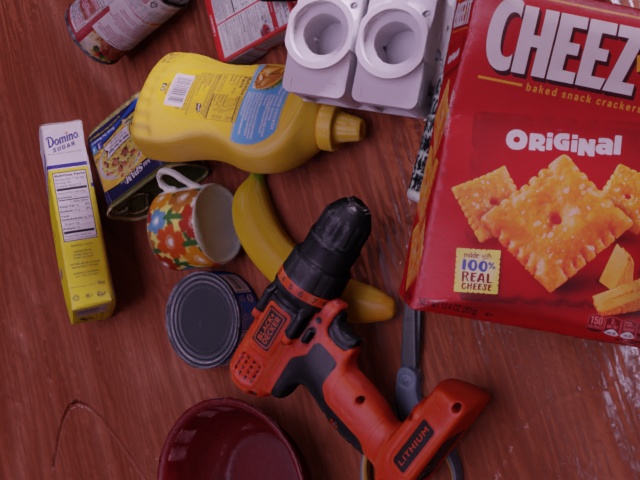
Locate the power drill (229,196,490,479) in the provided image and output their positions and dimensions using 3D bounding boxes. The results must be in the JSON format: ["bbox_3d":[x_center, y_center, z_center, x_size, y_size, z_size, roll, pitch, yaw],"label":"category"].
[{"bbox_3d":[0.033,0.085,0.804,0.188,0.057,0.185,41,116,23],"label":"power drill"}]

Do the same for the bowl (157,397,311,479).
[{"bbox_3d":[-0.061,0.211,0.902,0.162,0.055,0.162,-1,89,35],"label":"bowl"}]

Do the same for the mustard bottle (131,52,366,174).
[{"bbox_3d":[-0.055,-0.102,0.883,0.192,0.058,0.096,9,62,21],"label":"mustard bottle"}]

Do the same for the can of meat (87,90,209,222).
[{"bbox_3d":[-0.160,-0.078,0.976,0.102,0.057,0.084,-32,69,30],"label":"can of meat"}]

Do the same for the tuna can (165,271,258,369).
[{"bbox_3d":[-0.094,0.070,0.940,0.086,0.033,0.086,-1,89,35],"label":"tuna can"}]

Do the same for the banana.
[{"bbox_3d":[-0.018,0.012,0.885,0.198,0.037,0.070,48,116,26],"label":"banana"}]

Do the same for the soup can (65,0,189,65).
[{"bbox_3d":[-0.177,-0.217,0.983,0.102,0.068,0.068,-31,72,31],"label":"soup can"}]

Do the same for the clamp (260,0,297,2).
[{"bbox_3d":[0.022,-0.207,0.847,0.172,0.039,0.120,45,105,23],"label":"clamp"}]

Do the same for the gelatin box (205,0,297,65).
[{"bbox_3d":[-0.054,-0.199,0.918,0.089,0.030,0.073,-23,75,32],"label":"gelatin box"}]

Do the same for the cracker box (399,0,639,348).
[{"bbox_3d":[0.153,-0.047,0.693,0.164,0.072,0.214,11,98,-4],"label":"cracker box"}]

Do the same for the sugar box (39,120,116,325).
[{"bbox_3d":[-0.230,-0.015,1.005,0.093,0.048,0.176,136,121,-71],"label":"sugar box"}]

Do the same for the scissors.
[{"bbox_3d":[0.083,0.121,0.824,0.096,0.016,0.202,22,103,32],"label":"scissors"}]
